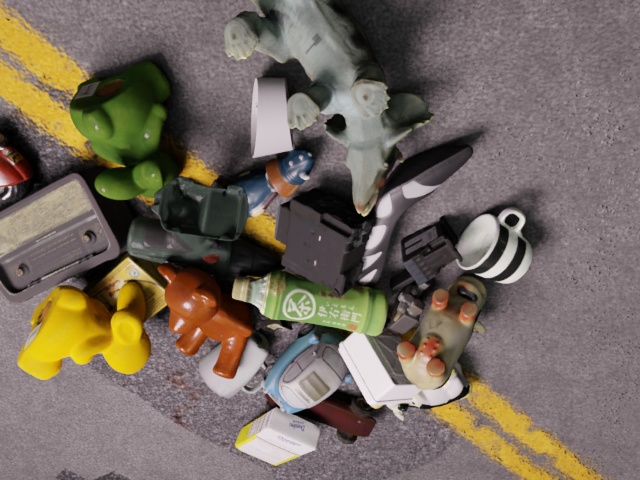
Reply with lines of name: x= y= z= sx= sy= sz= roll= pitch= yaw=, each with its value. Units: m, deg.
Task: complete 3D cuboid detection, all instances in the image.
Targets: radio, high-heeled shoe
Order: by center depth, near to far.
high-heeled shoe: x=0.122 y=-0.023 z=0.751 sx=0.249 sy=0.086 sz=0.145 roll=-26 pitch=113 yaw=25
radio: x=-0.391 y=-0.005 z=0.794 sx=0.230 sy=0.073 sz=0.131 roll=-23 pitch=102 yaw=18

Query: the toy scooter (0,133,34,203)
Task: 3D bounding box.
toy scooter: x=-0.499 y=-0.120 z=0.753 sx=0.184 sy=0.075 sz=0.135 roll=0 pitch=118 yaw=10

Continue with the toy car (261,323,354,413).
toy car: x=-0.014 y=0.210 z=0.855 sx=0.161 sy=0.103 sz=0.109 roll=-40 pitch=100 yaw=-6

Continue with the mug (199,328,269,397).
mug: x=-0.128 y=0.206 z=0.899 sx=0.109 sy=0.081 sz=0.107 roll=42 pitch=105 yaw=-12

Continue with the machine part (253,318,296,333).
machine part: x=-0.030 y=0.115 z=0.850 sx=0.139 sy=0.039 sz=0.084 roll=-22 pitch=157 yaw=8

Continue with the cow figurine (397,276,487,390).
cow figurine: x=0.187 y=0.131 z=0.781 sx=0.086 sy=0.195 sz=0.127 roll=25 pitch=149 yaw=24

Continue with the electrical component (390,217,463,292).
electrical component: x=0.144 y=0.025 z=0.781 sx=0.119 sy=0.075 sz=0.047 roll=-30 pitch=111 yaw=23

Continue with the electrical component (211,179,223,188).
electrical component: x=-0.183 y=-0.058 z=0.789 sx=0.063 sy=0.021 sz=0.094 roll=31 pitch=117 yaw=-12

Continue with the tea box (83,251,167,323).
tea box: x=-0.309 y=0.087 z=0.852 sx=0.170 sy=0.068 sz=0.098 roll=-35 pitch=110 yaw=20

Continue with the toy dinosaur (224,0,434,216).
toy dinosaur: x=-0.004 y=-0.226 z=0.618 sx=0.131 sy=0.192 sz=0.404 roll=-30 pitch=96 yaw=25

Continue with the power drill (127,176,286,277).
power drill: x=-0.145 y=-0.007 z=0.732 sx=0.232 sy=0.207 sz=0.086 roll=10 pitch=75 yaw=-11

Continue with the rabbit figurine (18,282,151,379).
rabbit figurine: x=-0.321 y=0.132 z=0.793 sx=0.162 sy=0.122 sz=0.173 roll=-44 pitch=120 yaw=14

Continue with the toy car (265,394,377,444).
toy car: x=0.000 y=0.291 z=0.949 sx=0.202 sy=0.053 sz=0.089 roll=20 pitch=113 yaw=-2

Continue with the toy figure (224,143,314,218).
toy figure: x=-0.070 y=-0.080 z=0.747 sx=0.154 sy=0.058 sz=0.064 roll=-26 pitch=100 yaw=19

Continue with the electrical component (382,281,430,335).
electrical component: x=0.124 y=0.105 z=0.815 sx=0.045 sy=0.078 sz=0.102 roll=23 pitch=149 yaw=-8

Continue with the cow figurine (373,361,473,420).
cow figurine: x=0.167 y=0.254 z=0.911 sx=0.167 sy=0.068 sz=0.098 roll=-26 pitch=120 yaw=19

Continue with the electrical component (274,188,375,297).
electrical component: x=-0.002 y=-0.002 z=0.746 sx=0.134 sy=0.058 sz=0.114 roll=28 pitch=124 yaw=28

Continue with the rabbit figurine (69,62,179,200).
rabbit figurine: x=-0.232 y=-0.120 z=0.701 sx=0.121 sy=0.159 sz=0.170 roll=-19 pitch=131 yaw=4

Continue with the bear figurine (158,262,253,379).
bear figurine: x=-0.174 y=0.118 z=0.786 sx=0.120 sy=0.195 sz=0.132 roll=25 pitch=81 yaw=20
